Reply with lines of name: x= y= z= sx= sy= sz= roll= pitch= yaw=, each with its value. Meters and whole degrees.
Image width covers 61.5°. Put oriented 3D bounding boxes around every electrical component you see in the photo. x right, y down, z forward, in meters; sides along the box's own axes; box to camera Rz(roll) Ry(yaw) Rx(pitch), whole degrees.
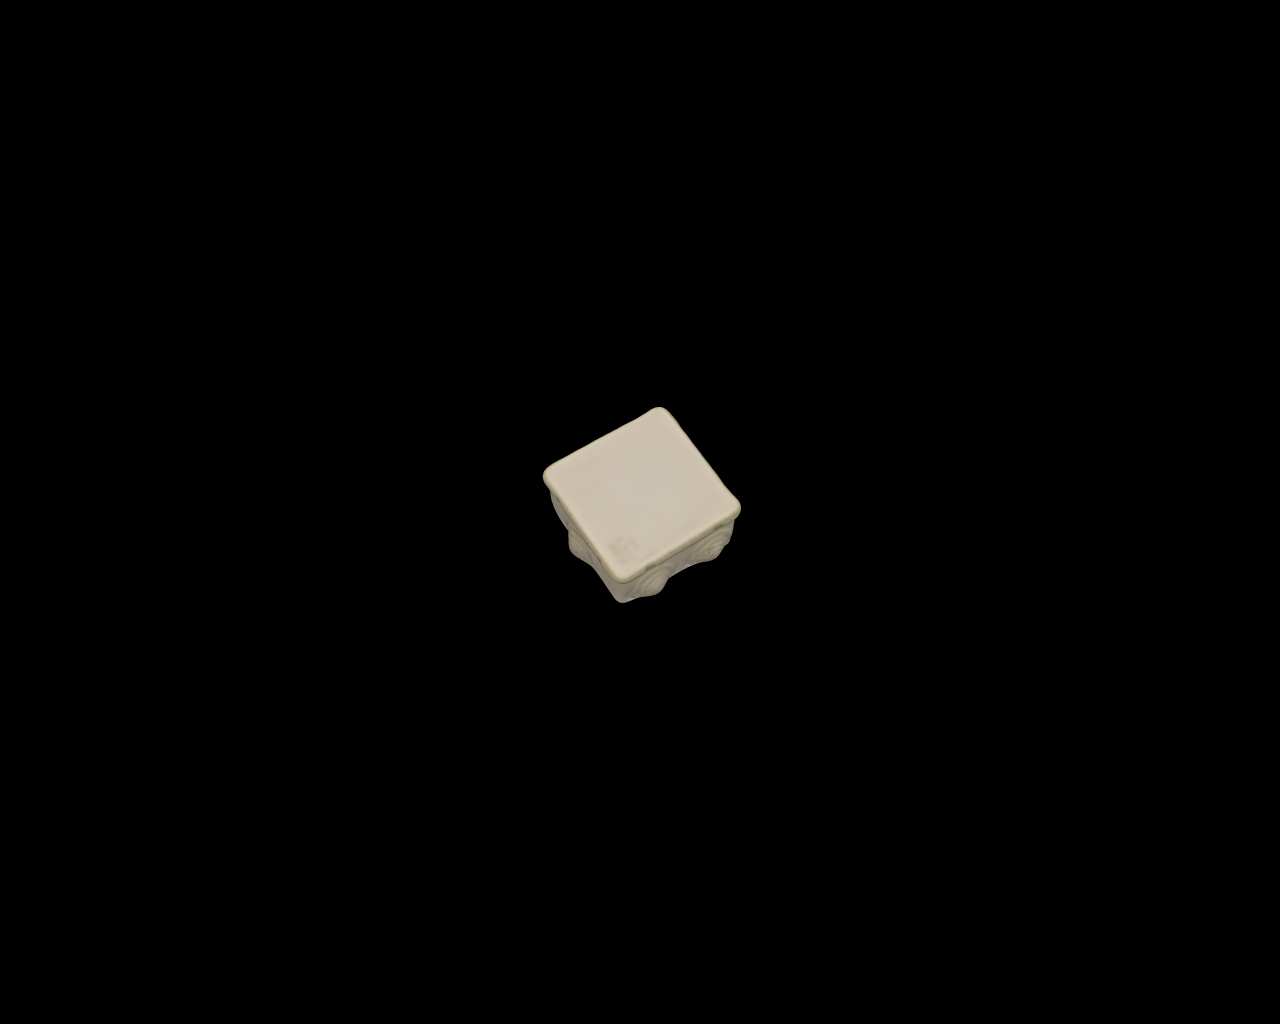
electrical component: x=0.001 y=-0.003 z=0.650 sx=0.100 sy=0.100 sz=0.048 roll=-30 pitch=-23 yaw=-14
